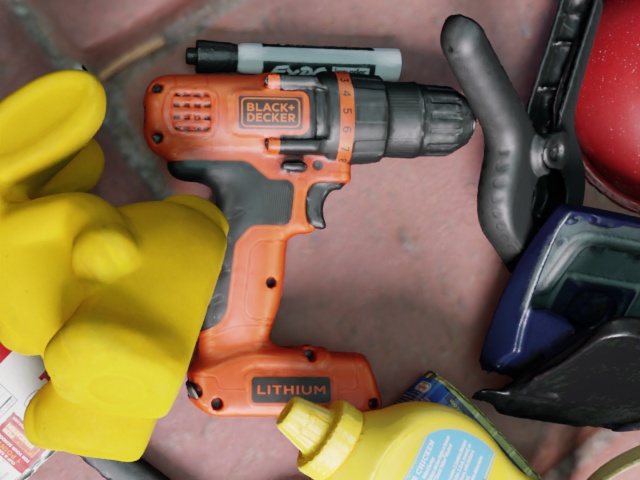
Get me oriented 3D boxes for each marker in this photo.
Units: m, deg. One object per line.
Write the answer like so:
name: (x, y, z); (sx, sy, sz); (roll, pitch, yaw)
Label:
marker: (-0.015, -0.101, 0.599); (0.121, 0.020, 0.020); (1, 90, -11)

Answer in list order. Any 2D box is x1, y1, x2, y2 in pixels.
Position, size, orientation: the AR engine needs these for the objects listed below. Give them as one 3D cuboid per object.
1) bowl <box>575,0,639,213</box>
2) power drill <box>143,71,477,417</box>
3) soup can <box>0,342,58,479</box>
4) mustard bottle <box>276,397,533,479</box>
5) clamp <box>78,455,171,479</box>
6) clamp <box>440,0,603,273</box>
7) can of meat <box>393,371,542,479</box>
bowl: (0.222, -0.093, 0.628); (0.162, 0.055, 0.162); (0, 91, -11)
power drill: (-0.004, 0.001, 0.584); (0.184, 0.057, 0.187); (0, 87, -8)
soup can: (-0.172, 0.069, 0.543); (0.102, 0.068, 0.068); (45, 82, -9)
mustard bottle: (0.060, 0.137, 0.535); (0.191, 0.058, 0.096); (35, 75, -10)
clamp: (-0.047, 0.180, 0.584); (0.210, 0.036, 0.164); (-3, 91, -8)
clamp: (0.110, -0.055, 0.588); (0.120, 0.039, 0.171); (-10, 106, -33)
can of meat: (0.066, 0.136, 0.597); (0.084, 0.057, 0.102); (-43, 98, -10)
